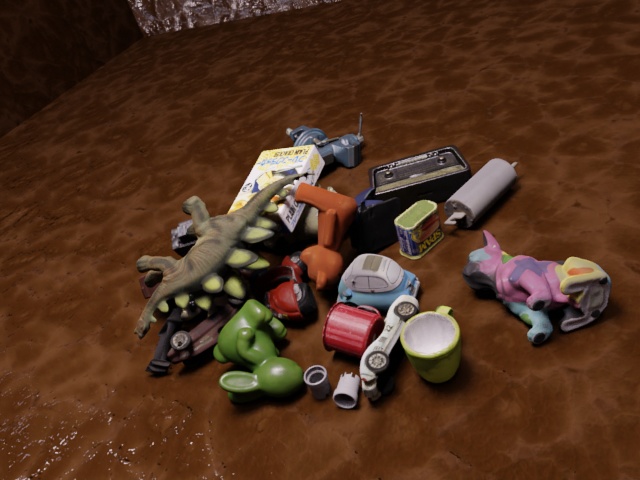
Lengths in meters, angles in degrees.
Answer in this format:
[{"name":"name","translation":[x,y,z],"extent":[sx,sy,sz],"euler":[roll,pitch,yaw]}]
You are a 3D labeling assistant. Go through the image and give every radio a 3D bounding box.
[{"name":"radio","translation":[0.233,-0.143,1.274],"extent":[0.230,0.073,0.131],"euler":[-14,37,7]}]

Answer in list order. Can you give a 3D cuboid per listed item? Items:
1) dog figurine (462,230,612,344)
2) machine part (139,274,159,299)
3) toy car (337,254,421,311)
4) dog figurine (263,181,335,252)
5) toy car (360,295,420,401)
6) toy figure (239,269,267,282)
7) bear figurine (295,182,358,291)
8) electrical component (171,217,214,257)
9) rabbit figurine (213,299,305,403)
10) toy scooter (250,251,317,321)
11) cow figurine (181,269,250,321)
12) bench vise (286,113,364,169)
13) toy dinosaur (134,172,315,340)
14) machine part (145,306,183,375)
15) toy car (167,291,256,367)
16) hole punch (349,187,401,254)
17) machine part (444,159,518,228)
[{"name":"dog figurine","translation":[0.362,0.059,0.938],"extent":[0.192,0.108,0.219],"euler":[-22,34,-2]},{"name":"machine part","translation":[-0.310,0.072,1.189],"extent":[0.179,0.056,0.179],"euler":[-23,3,1]},{"name":"toy car","translation":[0.104,0.080,1.029],"extent":[0.162,0.102,0.109],"euler":[1,42,28]},{"name":"dog figurine","translation":[-0.024,-0.025,1.238],"extent":[0.190,0.121,0.173],"euler":[-47,39,-11]},{"name":"toy car","translation":[0.120,0.180,0.915],"extent":[0.056,0.073,0.202],"euler":[12,47,31]},{"name":"toy figure","translation":[-0.161,0.060,1.212],"extent":[0.155,0.057,0.064],"euler":[33,99,45]},{"name":"bear figurine","translation":[0.001,-0.002,1.080],"extent":[0.132,0.195,0.120],"euler":[20,6,18]},{"name":"electrical component","translation":[-0.284,0.001,1.271],"extent":[0.115,0.134,0.058],"euler":[-19,60,5]},{"name":"rabbit figurine","translation":[-0.107,0.213,0.948],"extent":[0.159,0.121,0.170],"euler":[-38,55,-17]},{"name":"toy scooter","translation":[-0.081,0.104,1.102],"extent":[0.135,0.075,0.184],"euler":[-20,37,7]},{"name":"cow figurine","translation":[-0.234,0.116,1.137],"extent":[0.167,0.098,0.068],"euler":[-19,42,4]},{"name":"bench vise","translation":[-0.001,-0.272,1.506],"extent":[0.224,0.128,0.241],"euler":[-36,47,-18]},{"name":"toy dinosaur","translation":[-0.195,0.008,1.066],"extent":[0.199,0.105,0.471],"euler":[30,71,18]},{"name":"machine part","translation":[-0.313,0.204,1.091],"extent":[0.084,0.039,0.139],"euler":[-40,31,39]},{"name":"toy car","translation":[-0.205,0.175,1.053],"extent":[0.202,0.089,0.053],"euler":[-39,59,-23]},{"name":"hole punch","translation":[0.106,-0.044,1.165],"extent":[0.116,0.142,0.092],"euler":[-21,36,-26]},{"name":"machine part","translation":[0.350,-0.103,1.169],"extent":[0.243,0.079,0.079],"euler":[-41,42,-24]}]
